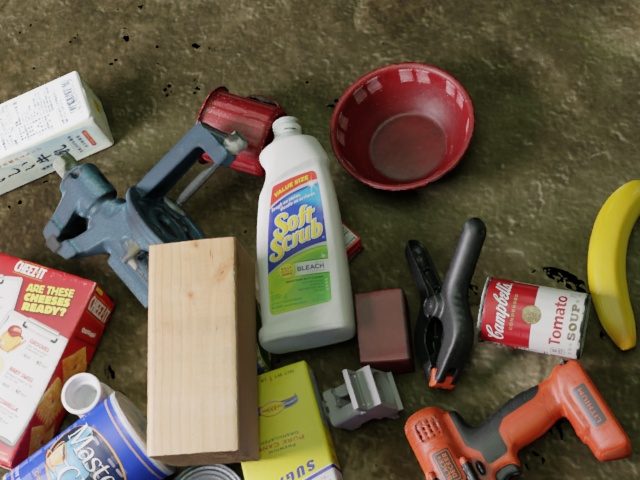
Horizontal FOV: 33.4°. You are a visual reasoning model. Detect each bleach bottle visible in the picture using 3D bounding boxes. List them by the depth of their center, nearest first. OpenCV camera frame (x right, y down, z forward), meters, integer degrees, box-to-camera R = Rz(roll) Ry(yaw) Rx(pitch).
[{"bbox_3d":[-0.028,-0.013,1.128,0.102,0.068,0.251,-12,68,7],"label":"bleach bottle"}]

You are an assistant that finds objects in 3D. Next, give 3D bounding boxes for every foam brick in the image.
[{"bbox_3d":[0.067,0.095,1.093,0.051,0.053,0.078,-8,66,8],"label":"foam brick"}]

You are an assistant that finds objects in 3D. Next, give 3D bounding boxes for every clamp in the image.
[{"bbox_3d":[0.131,0.061,1.078,0.039,0.120,0.171,6,66,-25],"label":"clamp"}]

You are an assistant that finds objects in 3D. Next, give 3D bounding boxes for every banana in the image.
[{"bbox_3d":[0.308,0.013,1.086,0.070,0.037,0.197,14,70,19],"label":"banana"}]

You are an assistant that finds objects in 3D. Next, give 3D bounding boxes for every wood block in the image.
[{"bbox_3d":[-0.113,0.111,1.044,0.090,0.090,0.206,-6,72,9],"label":"wood block"}]

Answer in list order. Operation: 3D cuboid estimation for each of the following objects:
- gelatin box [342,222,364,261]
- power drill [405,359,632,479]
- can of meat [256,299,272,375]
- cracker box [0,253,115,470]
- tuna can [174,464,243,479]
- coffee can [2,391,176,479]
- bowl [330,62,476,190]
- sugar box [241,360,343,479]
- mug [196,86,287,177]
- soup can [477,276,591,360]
[{"bbox_3d":[-0.008,0.002,1.173,0.073,0.030,0.089,-43,66,-8],"label":"gelatin box"},{"bbox_3d":[0.195,0.212,1.012,0.187,0.057,0.184,-27,63,0],"label":"power drill"},{"bbox_3d":[-0.102,0.107,1.128,0.084,0.057,0.102,-19,58,7],"label":"can of meat"},{"bbox_3d":[-0.345,0.132,1.174,0.164,0.072,0.213,15,69,18],"label":"cracker box"},{"bbox_3d":[-0.111,0.269,1.074,0.086,0.033,0.086,-6,65,12],"label":"tuna can"},{"bbox_3d":[-0.232,0.236,1.080,0.140,0.102,0.103,-37,63,-4],"label":"coffee can"},{"bbox_3d":[0.094,-0.116,1.187,0.162,0.055,0.162,-5,65,11],"label":"bowl"},{"bbox_3d":[-0.031,0.219,1.071,0.093,0.048,0.176,-20,61,5],"label":"sugar box"},{"bbox_3d":[-0.083,-0.128,1.224,0.081,0.093,0.117,18,44,15],"label":"mug"},{"bbox_3d":[0.213,0.078,1.063,0.102,0.068,0.068,10,69,17],"label":"soup can"}]
